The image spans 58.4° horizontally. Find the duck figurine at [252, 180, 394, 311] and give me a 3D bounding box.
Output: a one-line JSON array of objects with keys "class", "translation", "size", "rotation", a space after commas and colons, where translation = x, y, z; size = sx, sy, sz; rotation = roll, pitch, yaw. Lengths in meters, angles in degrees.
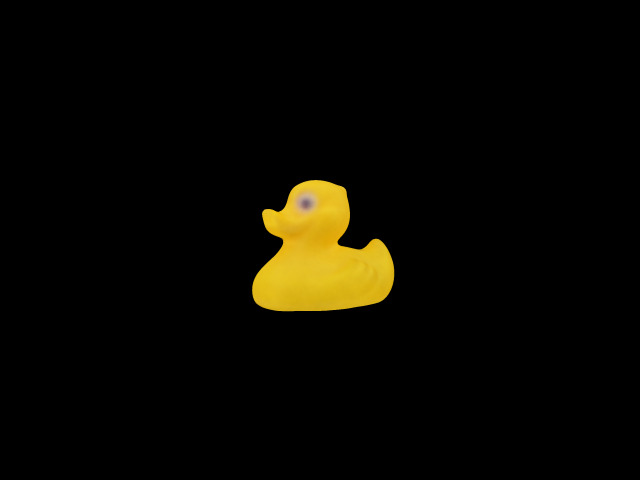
[{"class": "duck figurine", "translation": [0.004, 0.001, 0.400], "size": [0.105, 0.086, 0.077], "rotation": [-2, 4, -27]}]
